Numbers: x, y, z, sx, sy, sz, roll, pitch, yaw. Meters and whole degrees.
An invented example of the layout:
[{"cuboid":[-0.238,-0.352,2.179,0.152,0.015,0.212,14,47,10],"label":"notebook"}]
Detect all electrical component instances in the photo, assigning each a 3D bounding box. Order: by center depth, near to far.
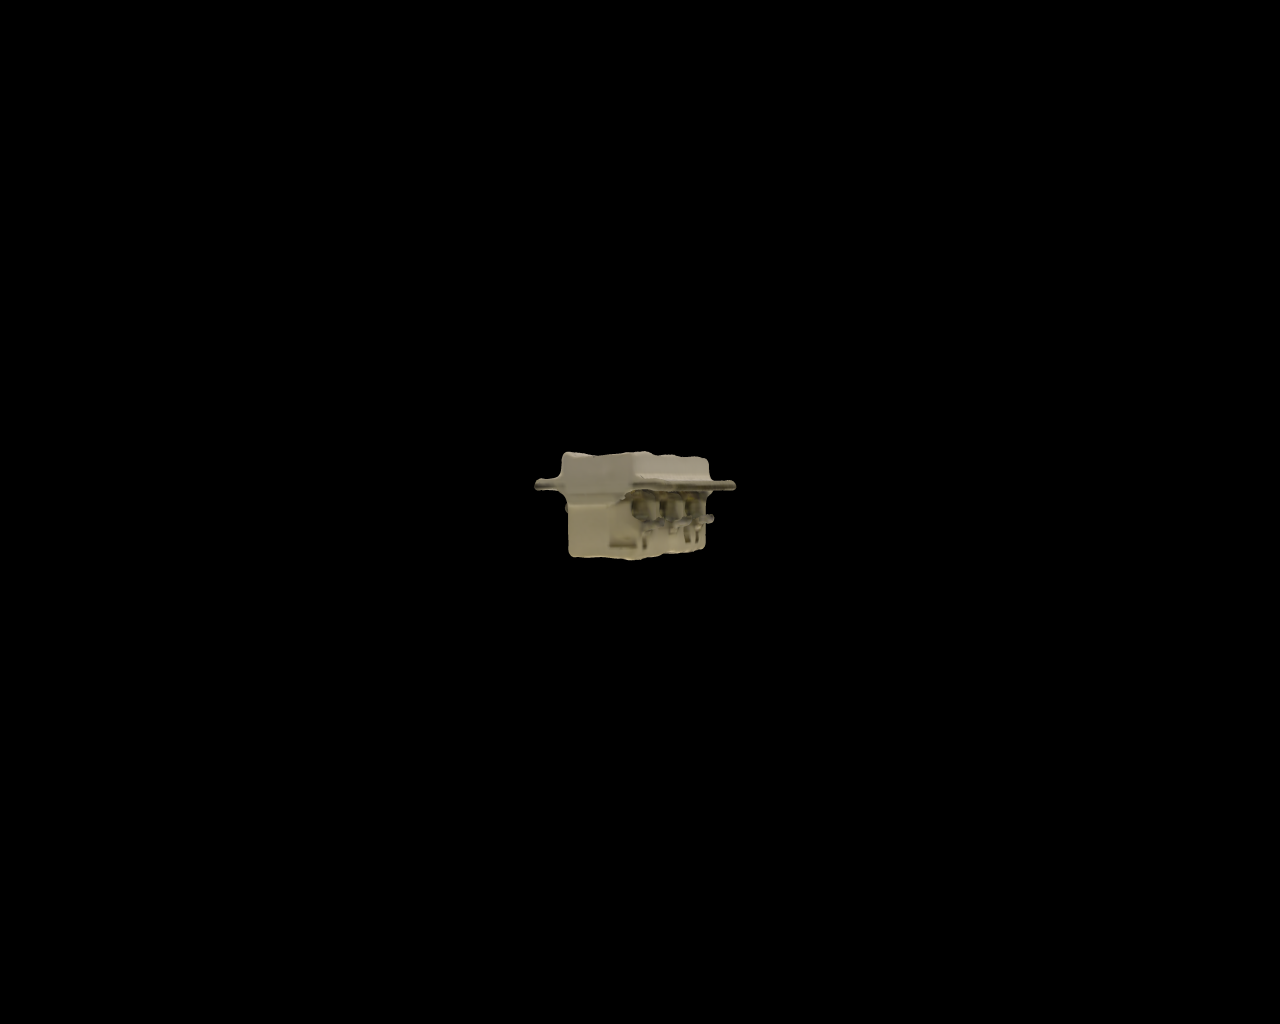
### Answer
[{"cuboid":[0.001,-0.003,0.650,0.079,0.063,0.121,0,0,24],"label":"electrical component"}]
